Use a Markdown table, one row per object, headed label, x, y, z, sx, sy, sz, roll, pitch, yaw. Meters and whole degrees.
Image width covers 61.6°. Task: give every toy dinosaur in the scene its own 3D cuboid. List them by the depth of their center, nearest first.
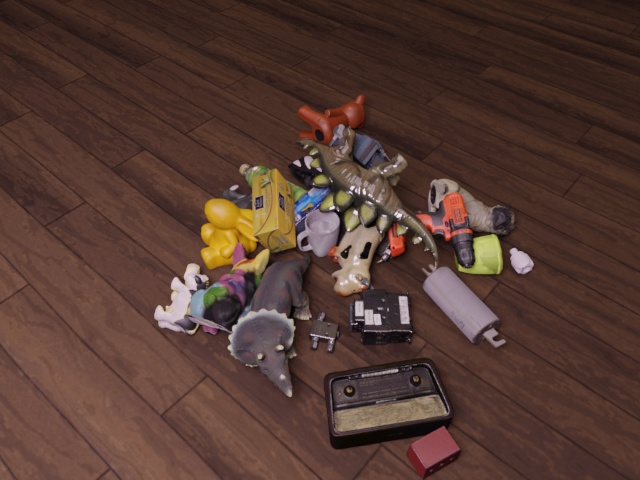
| label | x | y | z | sx | sy | sz | roll | pitch | yaw |
| --- | --- | --- | --- | --- | --- | --- | --- | --- | --- |
| toy dinosaur | -0.086 | 0.127 | 1.112 | 0.131 | 0.192 | 0.405 | 7 | 50 | 5 |
| toy dinosaur | 0.107 | -0.112 | 1.224 | 0.472 | 0.105 | 0.198 | 35 | 71 | 25 |

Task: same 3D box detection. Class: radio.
| label | x | y | z | sx | sy | sz | roll | pitch | yaw |
| --- | --- | --- | --- | --- | --- | --- | --- | --- | --- |
| radio | 0.123 | 0.307 | 1.023 | 0.230 | 0.073 | 0.131 | -7 | 49 | -6 |

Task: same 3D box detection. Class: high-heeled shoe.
| label | x | y | z | sx | sy | sz | roll | pitch | yaw |
| --- | --- | --- | --- | --- | --- | --- | --- | --- | --- |
| high-heeled shoe | -0.016 | -0.137 | 1.423 | 0.145 | 0.086 | 0.249 | -3 | 44 | 3 |

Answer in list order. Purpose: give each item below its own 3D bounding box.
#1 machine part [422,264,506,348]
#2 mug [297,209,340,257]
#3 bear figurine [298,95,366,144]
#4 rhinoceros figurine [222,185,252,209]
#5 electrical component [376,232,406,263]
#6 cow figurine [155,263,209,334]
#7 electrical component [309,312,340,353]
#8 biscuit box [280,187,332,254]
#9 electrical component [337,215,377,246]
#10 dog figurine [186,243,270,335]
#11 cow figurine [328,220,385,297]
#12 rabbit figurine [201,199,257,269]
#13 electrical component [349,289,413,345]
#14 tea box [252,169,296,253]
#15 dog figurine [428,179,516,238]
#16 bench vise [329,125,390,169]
| label | x | y | z | sx | sy | sz | roll | pitch | yaw |
| --- | --- | --- | --- | --- | --- | --- | --- | --- | --- |
| machine part | 0.305 | 0.140 | 1.168 | 0.079 | 0.079 | 0.243 | -24 | 53 | -19 |
| mug | -0.003 | -0.004 | 1.282 | 0.109 | 0.107 | 0.081 | -33 | 56 | -22 |
| bear figurine | 0.043 | -0.360 | 1.594 | 0.132 | 0.120 | 0.196 | 27 | 52 | 27 |
| rhinoceros figurine | -0.171 | -0.081 | 1.377 | 0.190 | 0.073 | 0.112 | 20 | 53 | 18 |
| electrical component | 0.147 | 0.009 | 1.296 | 0.102 | 0.078 | 0.045 | 44 | 17 | 28 |
| cow figurine | -0.288 | 0.128 | 1.196 | 0.098 | 0.068 | 0.167 | 17 | 54 | 8 |
| electrical component | 0.011 | 0.198 | 1.158 | 0.063 | 0.021 | 0.094 | 8 | 48 | 8 |
| biscuit box | -0.040 | -0.059 | 1.314 | 0.203 | 0.062 | 0.059 | -40 | 54 | -2 |
| electrical component | 0.082 | -0.031 | 1.345 | 0.119 | 0.047 | 0.075 | -31 | 54 | -26 |
| dog figurine | -0.186 | 0.097 | 1.157 | 0.109 | 0.191 | 0.219 | 9 | 64 | 17 |
| cow figurine | 0.088 | 0.042 | 1.239 | 0.127 | 0.085 | 0.195 | 20 | 74 | 28 |
| rabbit figurine | -0.214 | -0.023 | 1.261 | 0.162 | 0.173 | 0.122 | -1 | 44 | 6 |
| electrical component | 0.130 | 0.165 | 1.162 | 0.134 | 0.058 | 0.115 | 2 | 46 | 3 |
| tea box | -0.107 | -0.067 | 1.252 | 0.068 | 0.098 | 0.170 | -15 | 59 | 17 |
| dog figurine | 0.382 | -0.086 | 1.356 | 0.191 | 0.121 | 0.172 | -1 | 67 | -8 |
| bench vise | 0.091 | -0.239 | 1.458 | 0.223 | 0.128 | 0.241 | 23 | 9 | -29 |
